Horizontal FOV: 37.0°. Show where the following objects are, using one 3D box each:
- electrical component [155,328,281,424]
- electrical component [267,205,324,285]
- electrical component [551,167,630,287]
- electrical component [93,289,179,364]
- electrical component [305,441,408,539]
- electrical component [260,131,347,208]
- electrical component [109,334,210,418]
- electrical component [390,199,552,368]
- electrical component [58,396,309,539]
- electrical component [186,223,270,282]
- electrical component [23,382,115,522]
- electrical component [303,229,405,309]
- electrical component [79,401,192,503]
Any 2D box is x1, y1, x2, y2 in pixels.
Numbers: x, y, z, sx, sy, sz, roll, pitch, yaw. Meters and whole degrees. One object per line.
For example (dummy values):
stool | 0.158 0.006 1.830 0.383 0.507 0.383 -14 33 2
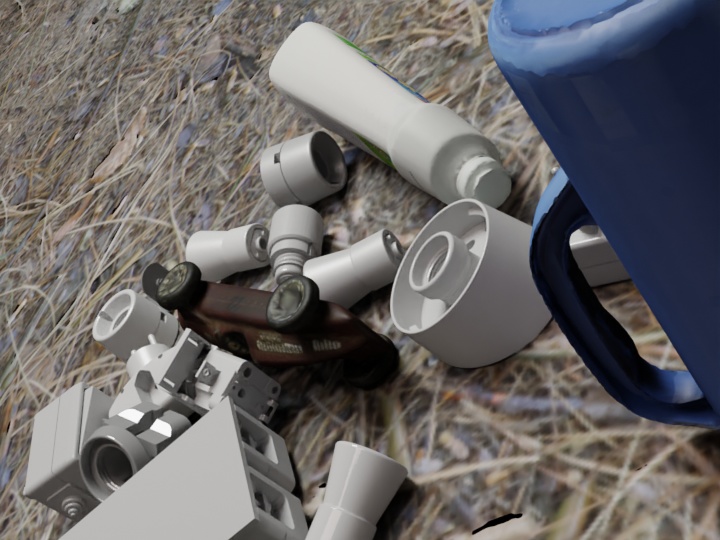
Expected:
electrical component | -0.092 0.079 0.719 0.064 0.081 0.042 15 70 44
electrical component | -0.049 -0.013 0.796 0.040 0.040 0.078 -26 40 30
electrical component | 0.132 -0.034 0.580 0.083 0.076 0.047 -15 46 40
electrical component | -0.185 0.049 0.882 0.055 0.047 0.055 -29 38 26
electrical component | -0.005 0.134 0.600 0.044 0.044 0.065 2 63 49
electrical component | -0.043 -0.078 0.844 0.047 0.055 0.055 -19 43 31
electrical component | -0.150 0.082 0.803 0.077 0.043 0.079 -42 52 10
electrical component | 0.067 0.008 0.645 0.099 0.064 0.099 -44 29 32
electrical component | -0.120 0.182 0.663 0.186 0.060 0.105 -40 34 12
electrical component | -0.101 -0.015 0.858 0.065 0.044 0.044 -11 48 36
electrical component | -0.203 0.140 0.798 0.061 0.062 0.096 -36 36 18
electrical component | 0.000 0.000 0.729 0.065 0.044 0.044 -27 39 22
electrical component | -0.152 0.127 0.732 0.078 0.057 0.058 17 110 25
